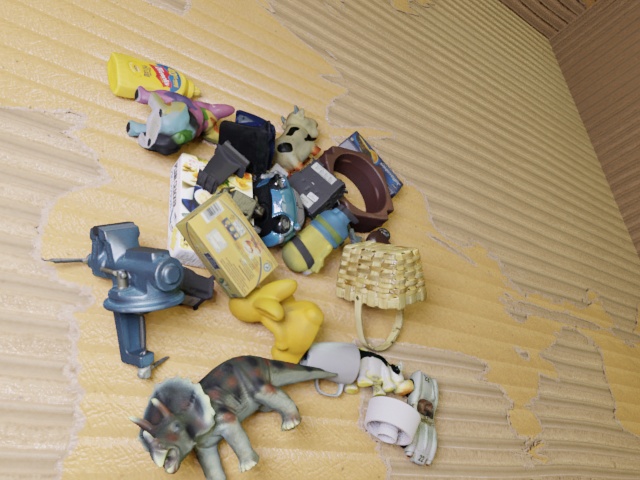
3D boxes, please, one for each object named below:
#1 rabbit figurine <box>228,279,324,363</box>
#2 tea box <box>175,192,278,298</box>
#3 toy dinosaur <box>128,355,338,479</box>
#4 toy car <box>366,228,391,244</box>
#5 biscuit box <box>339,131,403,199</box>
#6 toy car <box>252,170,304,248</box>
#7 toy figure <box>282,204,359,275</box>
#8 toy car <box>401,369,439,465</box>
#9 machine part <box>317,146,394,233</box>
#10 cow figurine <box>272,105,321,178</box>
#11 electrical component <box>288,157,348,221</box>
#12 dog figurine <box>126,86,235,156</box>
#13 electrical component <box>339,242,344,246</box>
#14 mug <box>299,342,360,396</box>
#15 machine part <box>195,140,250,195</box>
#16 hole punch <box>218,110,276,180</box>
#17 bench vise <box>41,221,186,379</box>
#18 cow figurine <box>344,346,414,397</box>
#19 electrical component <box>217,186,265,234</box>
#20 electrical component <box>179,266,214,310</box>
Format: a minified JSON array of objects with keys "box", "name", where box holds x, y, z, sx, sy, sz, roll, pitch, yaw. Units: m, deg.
[{"box":[-0.089,0.142,1.004,0.173,0.162,0.122,26,59,-3],"name":"rabbit figurine"},{"box":[-0.165,0.010,0.963,0.098,0.068,0.169,-42,110,-31],"name":"tea box"},{"box":[-0.139,0.263,0.892,0.192,0.131,0.405,56,38,3],"name":"toy dinosaur"},{"box":[0.183,0.061,1.337,0.202,0.053,0.089,50,39,-16],"name":"toy car"},{"box":[0.136,-0.197,1.462,0.202,0.059,0.063,48,43,-6],"name":"biscuit box"},{"box":[-0.086,-0.060,1.136,0.103,0.109,0.161,8,77,-45],"name":"toy car"},{"box":[-0.004,-0.005,1.154,0.089,0.082,0.180,44,88,-10],"name":"toy figure"},{"box":[0.218,0.381,1.161,0.073,0.056,0.202,32,46,-22],"name":"toy car"},{"box":[0.077,-0.124,1.346,0.201,0.087,0.201,8,59,-39],"name":"machine part"},{"box":[-0.063,-0.243,1.309,0.127,0.085,0.195,50,43,-13],"name":"cow figurine"},{"box":[-0.021,-0.105,1.219,0.115,0.134,0.058,45,-7,27],"name":"electrical component"},{"box":[-0.261,-0.236,1.087,0.219,0.108,0.192,-4,29,-43],"name":"dog figurine"},{"box":[0.032,-0.015,1.229,0.063,0.094,0.021,50,39,-3],"name":"electrical component"},{"box":[0.012,0.250,1.063,0.107,0.081,0.109,16,80,-23],"name":"mug"},{"box":[-0.193,-0.143,1.062,0.084,0.039,0.139,49,40,-11],"name":"machine part"},{"box":[-0.151,-0.209,1.155,0.116,0.142,0.092,15,30,3],"name":"hole punch"},{"box":[-0.299,0.096,0.841,0.129,0.224,0.240,-19,110,-62],"name":"bench vise"},{"box":[0.124,0.281,1.142,0.167,0.068,0.098,19,47,-33],"name":"cow figurine"},{"box":[-0.155,-0.062,1.040,0.102,0.045,0.078,21,80,-27],"name":"electrical component"},{"box":[-0.252,0.078,0.939,0.119,0.075,0.048,22,51,-34],"name":"electrical component"}]
